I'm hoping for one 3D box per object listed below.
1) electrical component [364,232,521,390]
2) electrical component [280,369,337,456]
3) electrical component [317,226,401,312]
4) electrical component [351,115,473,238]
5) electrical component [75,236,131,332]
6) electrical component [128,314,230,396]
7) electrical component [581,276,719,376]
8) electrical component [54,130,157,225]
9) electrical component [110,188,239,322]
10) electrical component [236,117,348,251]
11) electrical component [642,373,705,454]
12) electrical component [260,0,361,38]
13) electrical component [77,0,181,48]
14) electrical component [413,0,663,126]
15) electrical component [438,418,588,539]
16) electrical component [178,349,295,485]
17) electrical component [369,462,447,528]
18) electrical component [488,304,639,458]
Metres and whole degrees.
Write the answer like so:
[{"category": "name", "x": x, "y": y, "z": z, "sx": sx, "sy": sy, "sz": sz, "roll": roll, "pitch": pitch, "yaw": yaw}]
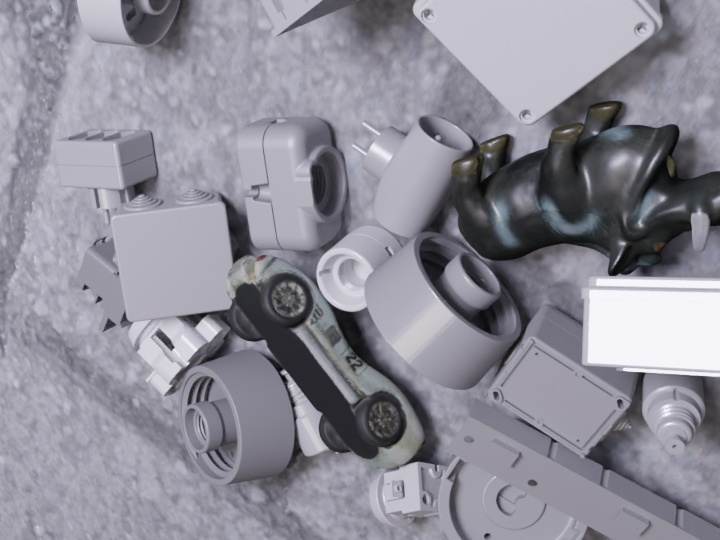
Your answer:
[{"category": "electrical component", "x": 0.063, "y": 0.022, "z": 0.744, "sx": 0.108, "sy": 0.108, "sz": 0.060, "roll": 46, "pitch": 117, "yaw": 5}, {"category": "electrical component", "x": -0.042, "y": 0.115, "z": 0.875, "sx": 0.040, "sy": 0.040, "sz": 0.078, "roll": -25, "pitch": 96, "yaw": 33}, {"category": "electrical component", "x": 0.000, "y": 0.000, "z": 0.803, "sx": 0.055, "sy": 0.047, "sz": 0.055, "roll": 11, "pitch": 114, "yaw": 25}, {"category": "electrical component", "x": 0.029, "y": -0.075, "z": 0.760, "sx": 0.079, "sy": 0.043, "sz": 0.077, "roll": 36, "pitch": 122, "yaw": 12}, {"category": "electrical component", "x": -0.207, "y": 0.008, "z": 0.922, "sx": 0.064, "sy": 0.042, "sz": 0.081, "roll": 37, "pitch": 122, "yaw": 13}, {"category": "electrical component", "x": -0.156, "y": 0.058, "z": 0.903, "sx": 0.057, "sy": 0.058, "sz": 0.078, "roll": 44, "pitch": 101, "yaw": 11}, {"category": "electrical component", "x": 0.204, "y": 0.036, "z": 0.666, "sx": 0.109, "sy": 0.109, "sz": 0.056, "roll": 1, "pitch": 86, "yaw": 28}, {"category": "electrical component", "x": -0.206, "y": -0.073, "z": 0.885, "sx": 0.066, "sy": 0.047, "sz": 0.076, "roll": 5, "pitch": 111, "yaw": 27}, {"category": "electrical component", "x": -0.146, "y": -0.013, "z": 0.855, "sx": 0.100, "sy": 0.048, "sz": 0.099, "roll": -8, "pitch": 109, "yaw": -7}, {"category": "electrical component", "x": -0.048, "y": -0.064, "z": 0.800, "sx": 0.059, "sy": 0.054, "sz": 0.095, "roll": 3, "pitch": 111, "yaw": 28}, {"category": "electrical component", "x": 0.208, "y": 0.093, "z": 0.713, "sx": 0.040, "sy": 0.078, "sz": 0.040, "roll": 6, "pitch": 120, "yaw": 11}, {"category": "electrical component", "x": 0.018, "y": -0.215, "z": 0.635, "sx": 0.186, "sy": 0.105, "sz": 0.060, "roll": -20, "pitch": 100, "yaw": 55}, {"category": "electrical component", "x": -0.172, "y": -0.213, "z": 0.785, "sx": 0.064, "sy": 0.099, "sz": 0.099, "roll": 16, "pitch": 116, "yaw": 15}, {"category": "electrical component", "x": 0.109, "y": -0.162, "z": 0.656, "sx": 0.109, "sy": 0.056, "sz": 0.109, "roll": 42, "pitch": 126, "yaw": -17}, {"category": "electrical component", "x": 0.113, "y": 0.161, "z": 0.793, "sx": 0.108, "sy": 0.060, "sz": 0.108, "roll": 1, "pitch": 101, "yaw": 6}, {"category": "electrical component", "x": -0.109, "y": 0.123, "z": 0.879, "sx": 0.108, "sy": 0.060, "sz": 0.108, "roll": 15, "pitch": 110, "yaw": 50}, {"category": "electrical component", "x": 0.041, "y": 0.176, "z": 0.848, "sx": 0.055, "sy": 0.066, "sz": 0.048, "roll": -23, "pitch": 61, "yaw": 41}, {"category": "electrical component", "x": 0.149, "y": 0.078, "z": 0.749, "sx": 0.096, "sy": 0.061, "sz": 0.061, "roll": 33, "pitch": 124, "yaw": 3}]
